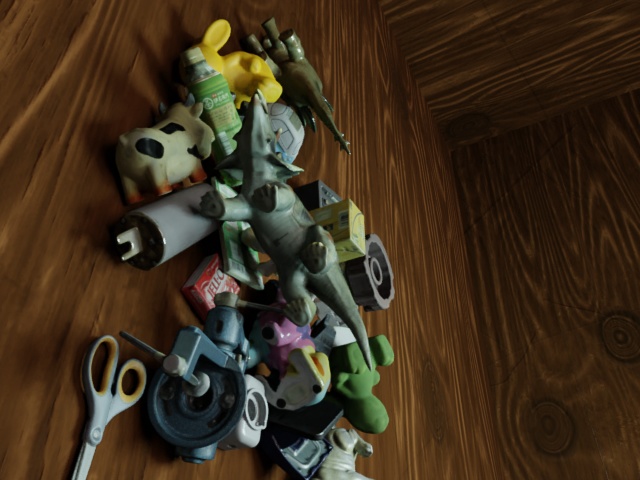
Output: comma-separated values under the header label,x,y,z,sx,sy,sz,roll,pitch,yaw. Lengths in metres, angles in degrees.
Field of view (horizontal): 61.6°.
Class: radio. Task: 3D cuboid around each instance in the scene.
label,x,y,z,sx,sy,sz,roll,pitch,yaw
radio,0.022,-0.035,1.231,0.229,0.073,0.131,37,44,-56

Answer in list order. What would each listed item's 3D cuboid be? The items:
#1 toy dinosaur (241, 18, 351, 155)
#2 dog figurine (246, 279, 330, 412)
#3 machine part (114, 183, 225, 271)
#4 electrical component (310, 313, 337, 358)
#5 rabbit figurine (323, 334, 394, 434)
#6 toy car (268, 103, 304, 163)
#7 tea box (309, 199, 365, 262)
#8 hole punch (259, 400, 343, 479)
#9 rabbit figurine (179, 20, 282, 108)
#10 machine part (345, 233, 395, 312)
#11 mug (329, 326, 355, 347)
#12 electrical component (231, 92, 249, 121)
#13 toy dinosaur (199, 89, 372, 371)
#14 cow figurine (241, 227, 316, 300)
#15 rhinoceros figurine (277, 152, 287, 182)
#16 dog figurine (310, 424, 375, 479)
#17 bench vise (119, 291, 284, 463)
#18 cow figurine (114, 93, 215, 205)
label,x,y,z,sx,sy,sz,roll,pitch,yaw
toy dinosaur,-0.050,-0.328,1.112,0.198,0.105,0.472,49,11,-40
dog figurine,-0.045,0.160,0.899,0.191,0.108,0.219,47,22,-1
machine part,-0.198,-0.023,0.737,0.079,0.079,0.243,69,23,-11
electrical component,-0.003,0.185,0.979,0.048,0.119,0.075,35,32,-8
rabbit figurine,0.061,0.278,0.999,0.121,0.159,0.170,1,70,-54
toy car,-0.086,-0.219,1.083,0.161,0.103,0.109,63,24,-26
tea box,-0.002,-0.003,1.039,0.068,0.170,0.098,45,38,-45
hole punch,-0.036,0.306,0.852,0.142,0.116,0.092,-23,123,-62
rabbit figurine,-0.170,-0.301,0.944,0.173,0.122,0.162,-4,77,-46
machine part,0.113,0.073,1.215,0.179,0.056,0.179,41,42,-51
mug,0.041,0.229,1.111,0.107,0.081,0.109,35,58,-39
electrical component,-0.149,-0.201,0.941,0.078,0.102,0.045,11,39,-43
toy dinosaur,-0.039,-0.007,0.781,0.404,0.131,0.192,59,20,-5
cow figurine,-0.051,0.025,0.874,0.167,0.098,0.068,47,18,6
rhinoceros figurine,-0.099,-0.090,0.990,0.190,0.073,0.111,-89,167,-60
dog figurine,-0.006,0.387,0.887,0.190,0.121,0.172,14,26,-44
bench vise,-0.138,0.150,0.652,0.240,0.129,0.223,84,26,-66
cow figurine,-0.217,-0.135,0.769,0.195,0.086,0.127,-46,123,-63
